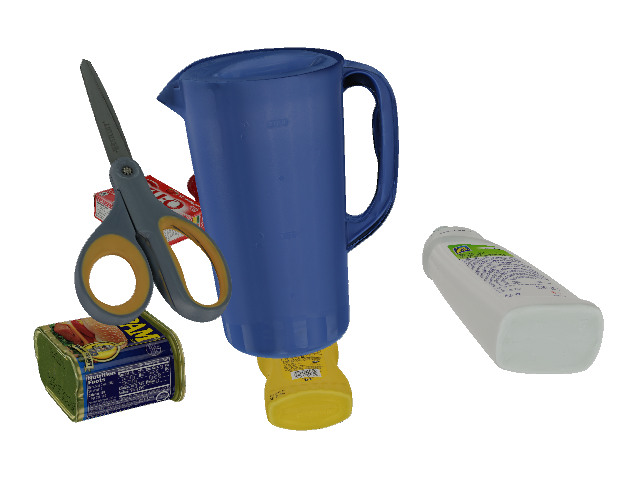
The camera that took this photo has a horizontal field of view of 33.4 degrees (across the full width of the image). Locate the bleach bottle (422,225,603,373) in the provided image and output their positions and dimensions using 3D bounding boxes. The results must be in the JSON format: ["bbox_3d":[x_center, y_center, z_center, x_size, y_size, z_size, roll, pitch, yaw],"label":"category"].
[{"bbox_3d":[0.166,0.041,1.015,0.102,0.068,0.251,1,20,-14],"label":"bleach bottle"}]

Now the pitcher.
[{"bbox_3d":[-0.027,-0.033,0.873,0.149,0.243,0.144,14,28,42],"label":"pitcher"}]

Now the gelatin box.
[{"bbox_3d":[-0.166,-0.028,1.045,0.089,0.030,0.073,30,35,31],"label":"gelatin box"}]

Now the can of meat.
[{"bbox_3d":[-0.162,0.092,0.812,0.083,0.057,0.102,-10,20,-30],"label":"can of meat"}]

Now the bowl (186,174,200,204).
[{"bbox_3d":[-0.085,-0.043,1.316,0.162,0.055,0.162,4,25,-2],"label":"bowl"}]

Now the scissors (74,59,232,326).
[{"bbox_3d":[-0.128,-0.026,0.630,0.096,0.202,0.016,-25,-24,-33],"label":"scissors"}]

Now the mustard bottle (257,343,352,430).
[{"bbox_3d":[-0.025,0.141,1.246,0.096,0.058,0.191,-6,30,-7],"label":"mustard bottle"}]
